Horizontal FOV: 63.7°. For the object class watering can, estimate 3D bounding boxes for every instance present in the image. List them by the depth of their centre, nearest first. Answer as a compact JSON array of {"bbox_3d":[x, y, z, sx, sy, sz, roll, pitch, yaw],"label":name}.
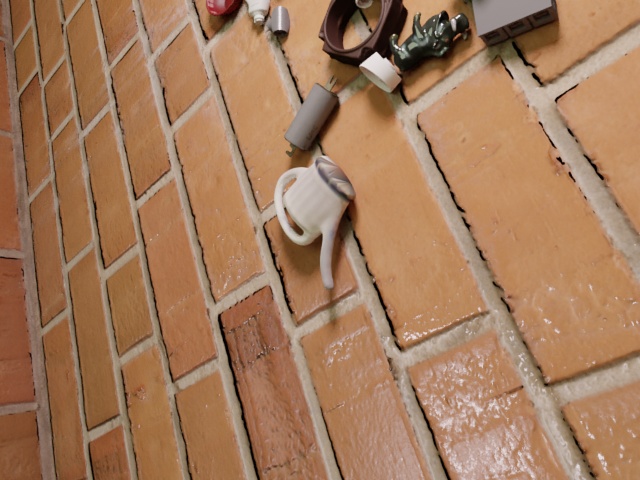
[{"bbox_3d":[0.004,-0.065,1.284,0.221,0.354,0.103,-46,-33,21],"label":"watering can"}]
